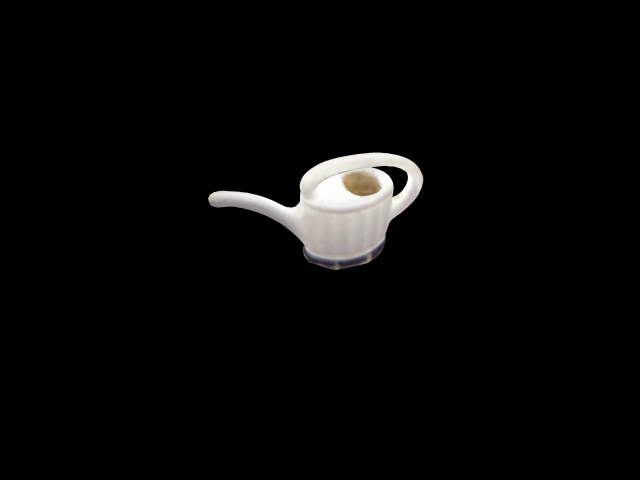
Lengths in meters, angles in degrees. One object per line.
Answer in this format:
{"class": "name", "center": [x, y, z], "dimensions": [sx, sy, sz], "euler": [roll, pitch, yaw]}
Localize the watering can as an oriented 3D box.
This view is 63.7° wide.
{"class": "watering can", "center": [0.003, -0.043, 0.850], "dimensions": [0.348, 0.106, 0.219], "euler": [-12, -41, -11]}
